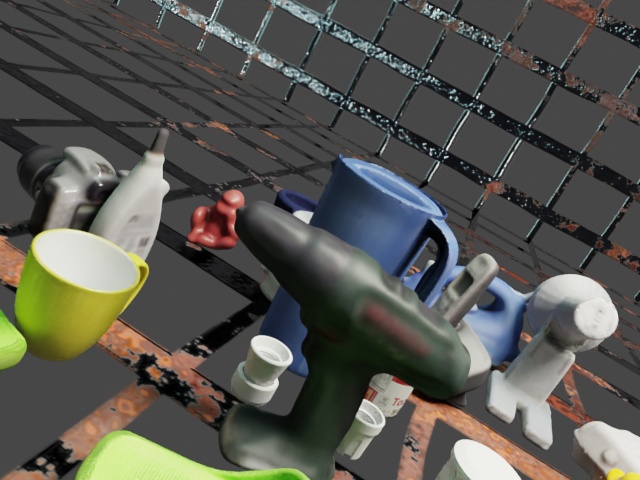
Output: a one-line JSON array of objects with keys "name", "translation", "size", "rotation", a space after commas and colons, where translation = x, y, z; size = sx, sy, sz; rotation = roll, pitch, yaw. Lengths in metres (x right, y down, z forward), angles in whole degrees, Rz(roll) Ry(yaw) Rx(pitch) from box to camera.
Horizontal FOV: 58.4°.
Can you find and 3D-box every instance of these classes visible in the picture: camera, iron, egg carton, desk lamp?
[{"name": "camera", "translation": [-0.286, -0.065, 0.691], "size": [0.136, 0.101, 0.144], "rotation": [38, 20, 27]}, {"name": "iron", "translation": [0.225, 0.100, 0.930], "size": [0.259, 0.141, 0.118], "rotation": [24, 18, -13]}, {"name": "egg carton", "translation": [0.399, 0.305, 0.743], "size": [0.107, 0.069, 0.150], "rotation": [22, 19, -19]}, {"name": "desk lamp", "translation": [0.344, 0.158, 0.829], "size": [0.117, 0.213, 0.204], "rotation": [32, 18, 11]}]

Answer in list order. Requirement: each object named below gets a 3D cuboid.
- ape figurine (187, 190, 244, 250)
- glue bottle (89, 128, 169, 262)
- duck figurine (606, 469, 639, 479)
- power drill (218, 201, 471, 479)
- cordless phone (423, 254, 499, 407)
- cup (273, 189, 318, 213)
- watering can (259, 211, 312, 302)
[{"name": "ape figurine", "translation": [-0.141, -0.032, 0.831], "size": [0.077, 0.092, 0.076], "rotation": [36, 19, 22]}, {"name": "glue bottle", "translation": [-0.204, -0.046, 0.643], "size": [0.037, 0.173, 0.078], "rotation": [36, 19, 23]}, {"name": "duck figurine", "translation": [0.337, 0.302, 0.633], "size": [0.077, 0.086, 0.104], "rotation": [26, 18, -7]}, {"name": "power drill", "translation": [-0.001, 0.100, 0.481], "size": [0.230, 0.208, 0.075], "rotation": [25, 18, -10]}, {"name": "cordless phone", "translation": [0.188, 0.113, 0.768], "size": [0.094, 0.185, 0.147], "rotation": [22, 19, -20]}, {"name": "cup", "translation": [-0.047, -0.019, 0.930], "size": [0.092, 0.095, 0.118], "rotation": [27, 18, -4]}, {"name": "watering can", "translation": [0.007, 0.002, 0.790], "size": [0.173, 0.194, 0.100], "rotation": [13, 23, -40]}]
